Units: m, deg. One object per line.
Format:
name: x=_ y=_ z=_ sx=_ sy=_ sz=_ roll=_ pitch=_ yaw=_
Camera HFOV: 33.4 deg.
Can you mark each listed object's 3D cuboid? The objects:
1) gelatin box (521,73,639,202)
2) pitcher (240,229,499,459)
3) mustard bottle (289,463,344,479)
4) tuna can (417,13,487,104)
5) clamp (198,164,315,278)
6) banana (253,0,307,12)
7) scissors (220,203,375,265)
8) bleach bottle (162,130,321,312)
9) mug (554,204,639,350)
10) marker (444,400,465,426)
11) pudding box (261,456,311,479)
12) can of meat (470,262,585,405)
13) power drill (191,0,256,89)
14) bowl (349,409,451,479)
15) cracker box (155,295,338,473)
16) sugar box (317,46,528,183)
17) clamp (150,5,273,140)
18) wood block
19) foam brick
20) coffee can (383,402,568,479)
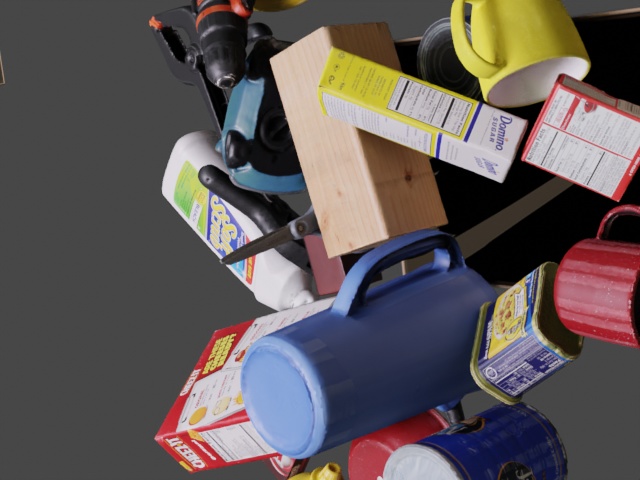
gelatin box: x=0.216 y=-0.082 z=0.856 sx=0.089 sy=0.030 sz=0.073 roll=25 pitch=123 yaw=7
pitcher: x=0.050 y=0.097 z=0.959 sx=0.145 sy=0.242 sz=0.149 roll=-46 pitch=68 yaw=44
mustard bottle: x=-0.012 y=0.327 z=1.237 sx=0.096 sy=0.058 sz=0.192 roll=47 pitch=131 yaw=34
tuna can: x=0.128 y=-0.159 z=0.959 sx=0.086 sy=0.033 sz=0.086 roll=17 pitch=114 yaw=46
clamp: x=-0.058 y=-0.028 z=1.146 sx=0.171 sy=0.120 sz=0.039 roll=46 pitch=116 yaw=14
banana: x=-0.074 y=-0.283 z=1.150 sx=0.198 sy=0.037 sz=0.070 roll=37 pitch=127 yaw=36
scissors: x=-0.007 y=0.001 z=1.048 sx=0.016 sy=0.201 sz=0.096 roll=-17 pitch=112 yaw=52
bleach bottle: x=-0.082 y=-0.011 z=1.219 sx=0.251 sy=0.067 sz=0.103 roll=47 pitch=132 yaw=27
mug: x=0.242 y=0.030 z=0.845 sx=0.082 sy=0.093 sz=0.117 roll=10 pitch=101 yaw=52
marker: x=0.146 y=0.213 z=1.054 sx=0.020 sy=0.020 sz=0.121 roll=-22 pitch=84 yaw=49
pudding box: x=-0.053 y=0.219 z=1.266 sx=0.114 sy=0.039 sz=0.090 roll=45 pitch=131 yaw=31
can of meat: x=0.181 y=0.078 z=0.918 sx=0.057 sy=0.102 sz=0.084 roll=33 pitch=133 yaw=-12
power drill: x=-0.052 y=-0.258 z=1.049 sx=0.188 sy=0.057 sz=0.184 roll=-30 pitch=52 yaw=31
bowl: x=0.080 y=0.244 z=1.111 sx=0.162 sy=0.055 sz=0.162 roll=17 pitch=113 yaw=45
cracker box: x=-0.050 y=0.151 z=1.119 sx=0.214 sy=0.164 sz=0.072 roll=-20 pitch=119 yaw=38
sugar box: x=0.087 y=-0.107 z=0.920 sx=0.176 sy=0.093 sz=0.048 roll=20 pitch=84 yaw=7
clamp: x=-0.134 y=-0.202 z=1.241 sx=0.210 sy=0.036 sz=0.165 roll=36 pitch=125 yaw=40
wood block: x=0.037 y=-0.097 z=1.036 sx=0.090 sy=0.090 sz=0.206 roll=-20 pitch=85 yaw=49
foam brick: x=0.022 y=0.013 z=1.114 sx=0.051 sy=0.052 sz=0.078 roll=-16 pitch=89 yaw=49
coffee can: x=0.141 y=0.214 z=0.967 sx=0.103 sy=0.140 sz=0.103 roll=17 pitch=113 yaw=45
